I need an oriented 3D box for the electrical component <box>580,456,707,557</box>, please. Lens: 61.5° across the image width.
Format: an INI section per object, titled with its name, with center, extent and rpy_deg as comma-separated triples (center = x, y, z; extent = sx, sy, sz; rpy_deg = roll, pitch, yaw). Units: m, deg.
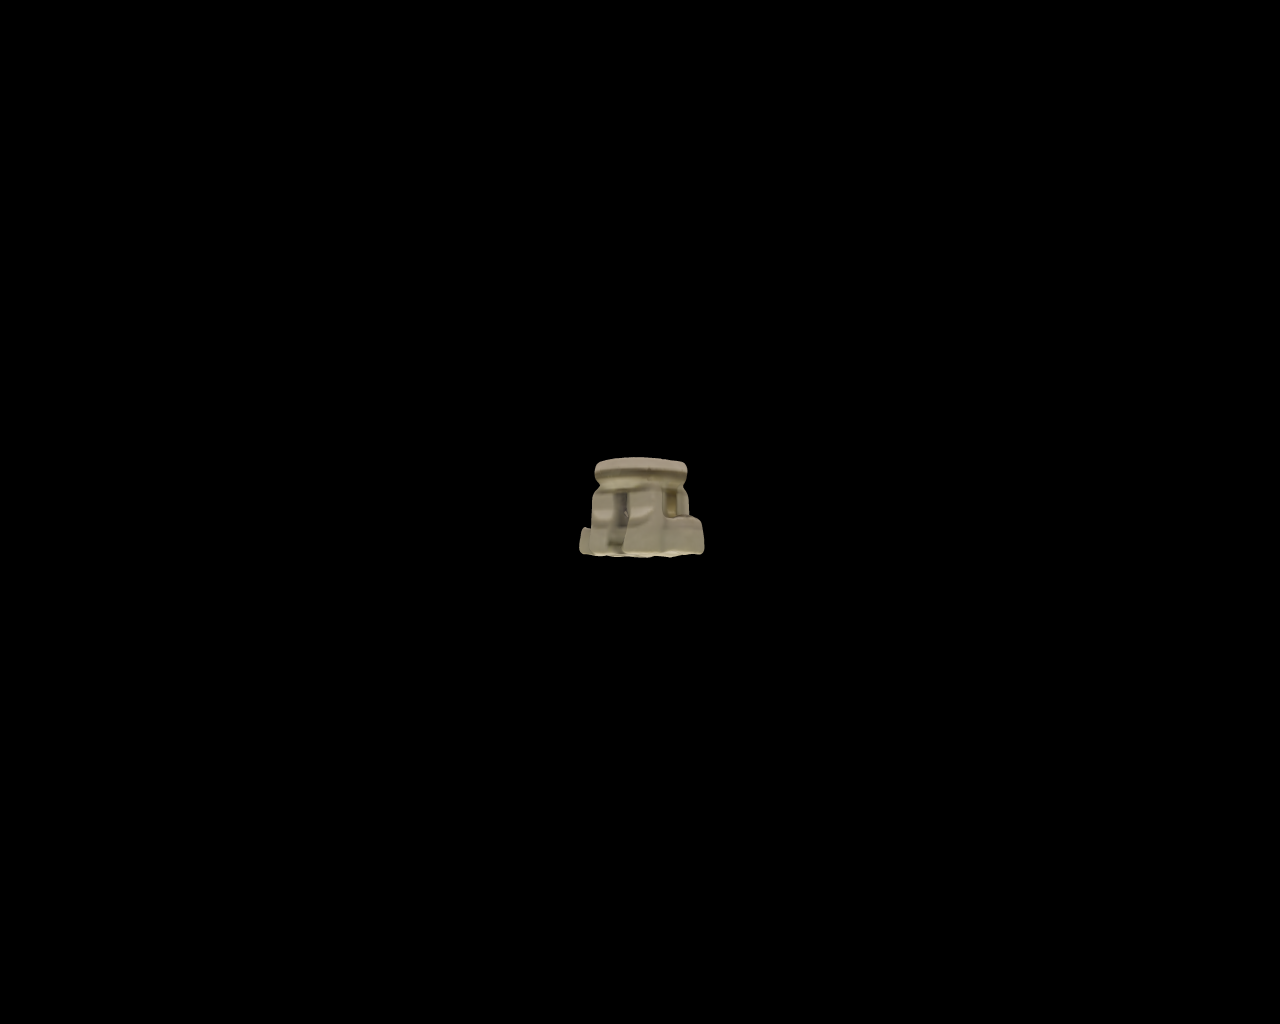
[electrical component]
center = 0.001, -0.003, 0.650
extent = 0.078, 0.057, 0.058
rpy_deg = -3, -6, 33
